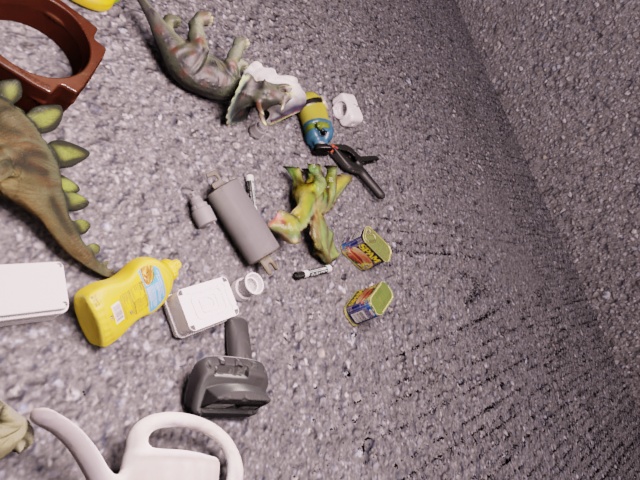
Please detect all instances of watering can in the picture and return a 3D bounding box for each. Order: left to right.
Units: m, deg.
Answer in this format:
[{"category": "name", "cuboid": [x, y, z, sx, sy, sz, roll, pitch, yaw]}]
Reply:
[{"category": "watering can", "cuboid": [-0.242, 0.348, 0.700, 0.344, 0.103, 0.229, 28, 50, -41]}]

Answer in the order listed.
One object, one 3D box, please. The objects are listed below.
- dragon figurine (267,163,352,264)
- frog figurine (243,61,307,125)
[{"category": "dragon figurine", "cuboid": [0.004, -0.063, 1.246, 0.411, 0.122, 0.243, -2, 87, -60]}, {"category": "frog figurine", "cuboid": [-0.111, -0.378, 1.283, 0.139, 0.122, 0.158, -31, 104, -32]}]
